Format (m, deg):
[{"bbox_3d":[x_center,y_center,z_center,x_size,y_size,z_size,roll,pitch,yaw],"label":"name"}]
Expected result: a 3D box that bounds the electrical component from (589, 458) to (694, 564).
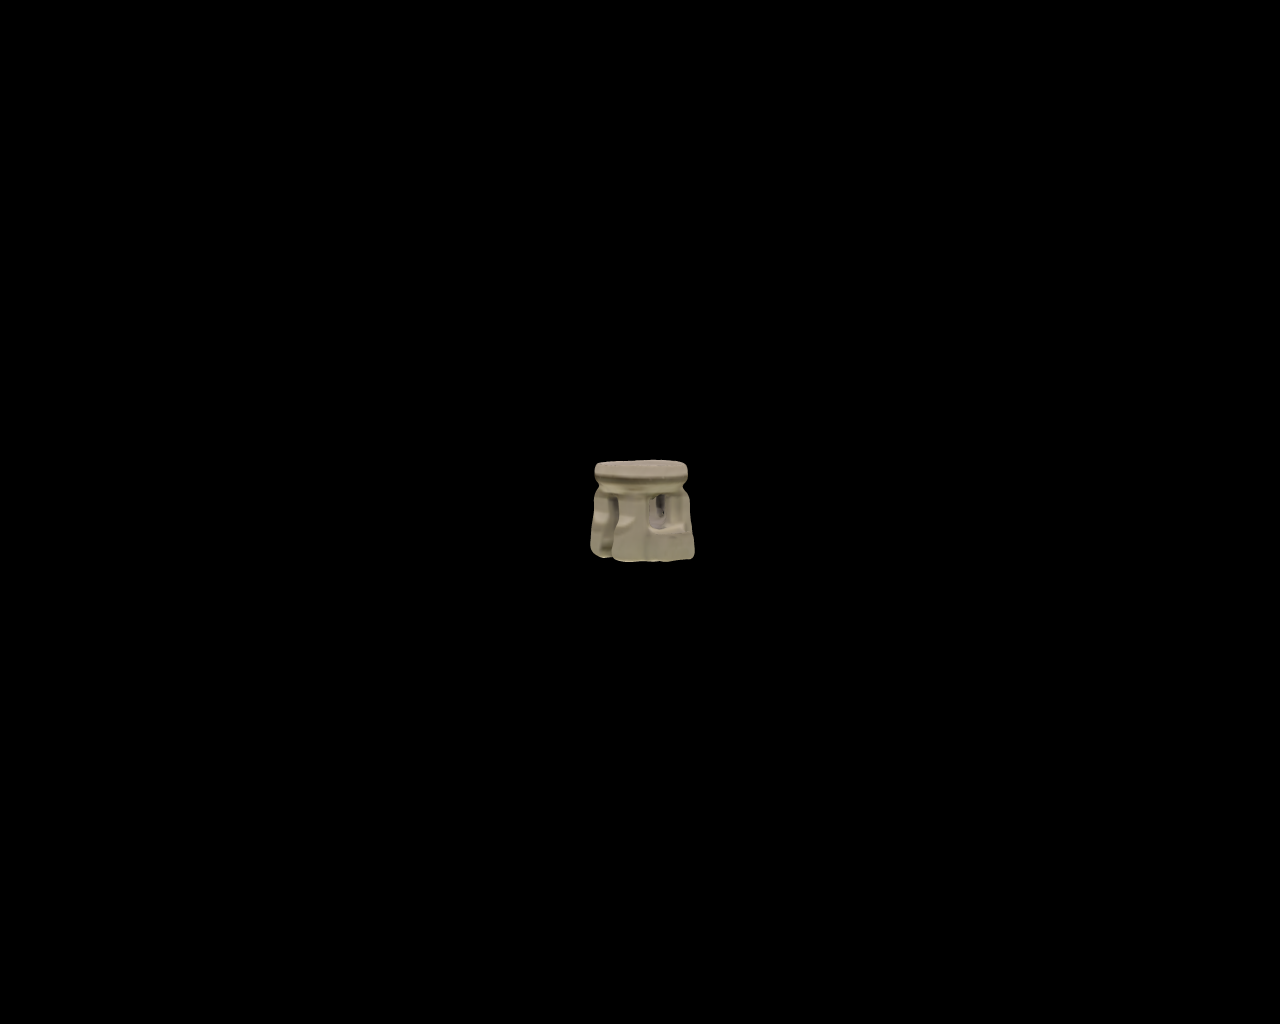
[{"bbox_3d":[0.001,-0.003,0.650,0.058,0.057,0.078,-5,9,-35],"label":"electrical component"}]
